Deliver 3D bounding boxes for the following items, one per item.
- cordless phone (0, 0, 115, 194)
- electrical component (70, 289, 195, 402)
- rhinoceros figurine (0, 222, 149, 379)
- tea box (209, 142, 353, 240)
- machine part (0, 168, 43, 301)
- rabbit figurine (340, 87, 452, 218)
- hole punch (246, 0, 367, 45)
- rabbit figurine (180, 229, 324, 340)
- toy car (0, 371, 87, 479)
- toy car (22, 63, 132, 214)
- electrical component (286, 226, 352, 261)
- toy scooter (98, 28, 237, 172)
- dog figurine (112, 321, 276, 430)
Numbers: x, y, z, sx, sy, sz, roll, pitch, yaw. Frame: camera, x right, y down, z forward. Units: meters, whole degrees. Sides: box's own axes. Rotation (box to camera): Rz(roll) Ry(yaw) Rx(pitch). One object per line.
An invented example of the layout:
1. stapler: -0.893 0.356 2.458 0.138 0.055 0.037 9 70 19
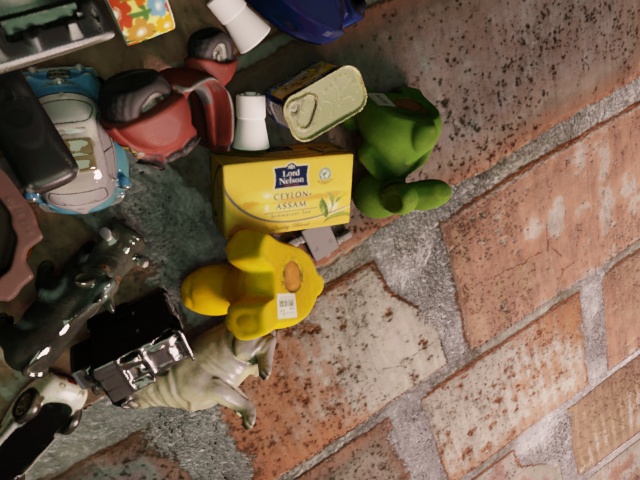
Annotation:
1. cordless phone: -0.240 -0.141 0.477 0.146 0.088 0.184 -29 84 -26
2. electrical component: -0.230 0.127 0.651 0.134 0.115 0.058 -26 120 -16
3. rhinoceros figurine: -0.274 0.059 0.597 0.073 0.112 0.190 48 67 -30
4. tea box: -0.048 -0.065 0.680 0.170 0.068 0.098 -10 117 -21
5. machine part: -0.351 -0.002 0.485 0.179 0.056 0.179 -2 94 -29
6. rabbit figurine: 0.101 -0.096 0.706 0.121 0.159 0.170 -14 134 -31
7. hole punch: -0.022 -0.258 0.569 0.092 0.142 0.115 -36 110 -9
8. rabbit figurine: -0.093 0.052 0.677 0.162 0.173 0.121 -10 89 -60
9. toy car: -0.377 0.252 0.674 0.201 0.056 0.073 -48 131 3
10. toy car: -0.250 -0.092 0.547 0.109 0.103 0.161 -10 119 -23
11. electrical component: -0.002 -0.002 0.760 0.094 0.021 0.063 -31 123 -11
12. toy scooter: -0.146 -0.133 0.580 0.184 0.075 0.135 -49 145 -36
13. dog figurine: -0.167 0.152 0.715 0.190 0.121 0.172 20 69 -15
